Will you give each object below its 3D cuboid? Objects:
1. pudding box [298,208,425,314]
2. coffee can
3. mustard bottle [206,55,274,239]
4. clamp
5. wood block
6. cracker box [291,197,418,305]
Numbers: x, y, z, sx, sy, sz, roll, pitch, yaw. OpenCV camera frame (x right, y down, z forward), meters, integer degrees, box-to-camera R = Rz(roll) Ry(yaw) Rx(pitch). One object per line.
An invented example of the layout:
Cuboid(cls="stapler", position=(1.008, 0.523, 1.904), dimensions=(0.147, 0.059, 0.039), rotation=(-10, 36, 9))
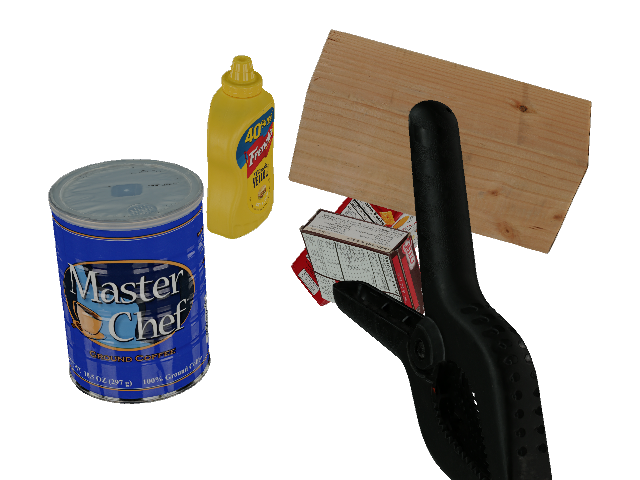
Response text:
Cuboid(cls="pudding box", position=(0.041, 0.025, 0.999), dimensions=(0.114, 0.090, 0.039), rotation=(15, 45, 38))
Cuboid(cls="coffee can", position=(-0.130, 0.027, 0.744), dimensions=(0.103, 0.140, 0.103), rotation=(0, 27, 0))
Cuboid(cls="mustard bottle", position=(-0.082, -0.102, 1.109), dimensions=(0.058, 0.192, 0.096), rotation=(20, 39, 21))
Cuboid(cls="clamp", position=(0.067, 0.044, 0.543), dimensions=(0.036, 0.165, 0.210), rotation=(-6, 46, -23))
Cuboid(cls="wood block", position=(0.090, -0.076, 0.810), dimensions=(0.206, 0.090, 0.090), rotation=(16, 43, 2))
Cuboid(cls="cracker box", position=(0.081, -0.031, 1.251), dimensions=(0.163, 0.072, 0.214), rotation=(-23, -22, -50))
